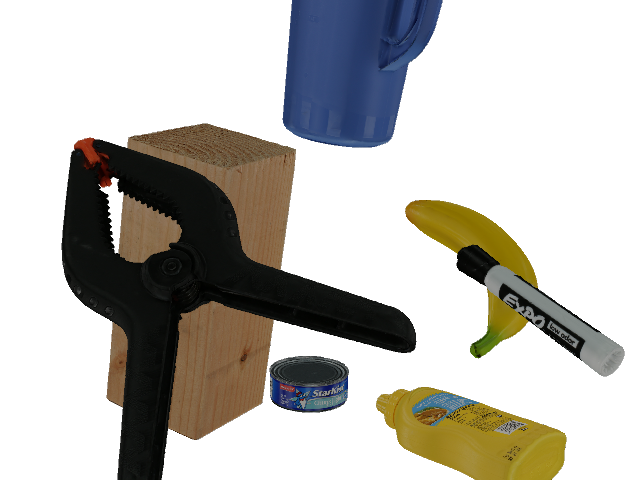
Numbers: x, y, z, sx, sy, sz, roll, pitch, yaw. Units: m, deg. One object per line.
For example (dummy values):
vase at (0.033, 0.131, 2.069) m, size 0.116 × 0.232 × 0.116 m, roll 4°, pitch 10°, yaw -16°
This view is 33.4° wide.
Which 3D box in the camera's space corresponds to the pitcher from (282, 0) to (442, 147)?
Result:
pitcher at (0.039, -0.211, 0.986) m, size 0.145 × 0.243 × 0.149 m, roll 9°, pitch 16°, yaw 3°

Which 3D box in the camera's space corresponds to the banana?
banana at (0.122, 0.015, 0.823) m, size 0.069 × 0.037 × 0.198 m, roll -7°, pitch 32°, yaw -8°

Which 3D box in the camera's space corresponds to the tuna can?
tuna can at (-0.012, 0.154, 1.148) m, size 0.086 × 0.034 × 0.086 m, roll 1°, pitch 14°, yaw 0°

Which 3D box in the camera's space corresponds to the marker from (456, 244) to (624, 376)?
marker at (0.120, 0.036, 0.603) m, size 0.020 × 0.020 × 0.121 m, roll 0°, pitch 28°, yaw -40°

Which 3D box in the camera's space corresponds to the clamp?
clamp at (-0.062, 0.021, 0.551) m, size 0.164 × 0.210 × 0.036 m, roll -26°, pitch -28°, yaw -11°

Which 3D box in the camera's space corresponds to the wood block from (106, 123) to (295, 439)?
wood block at (-0.089, 0.027, 0.789) m, size 0.090 × 0.206 × 0.090 m, roll 19°, pitch 21°, yaw 28°

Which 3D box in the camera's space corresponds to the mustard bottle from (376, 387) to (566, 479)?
mustard bottle at (0.131, 0.184, 1.027) m, size 0.192 × 0.058 × 0.096 m, roll 16°, pitch 22°, yaw 41°
